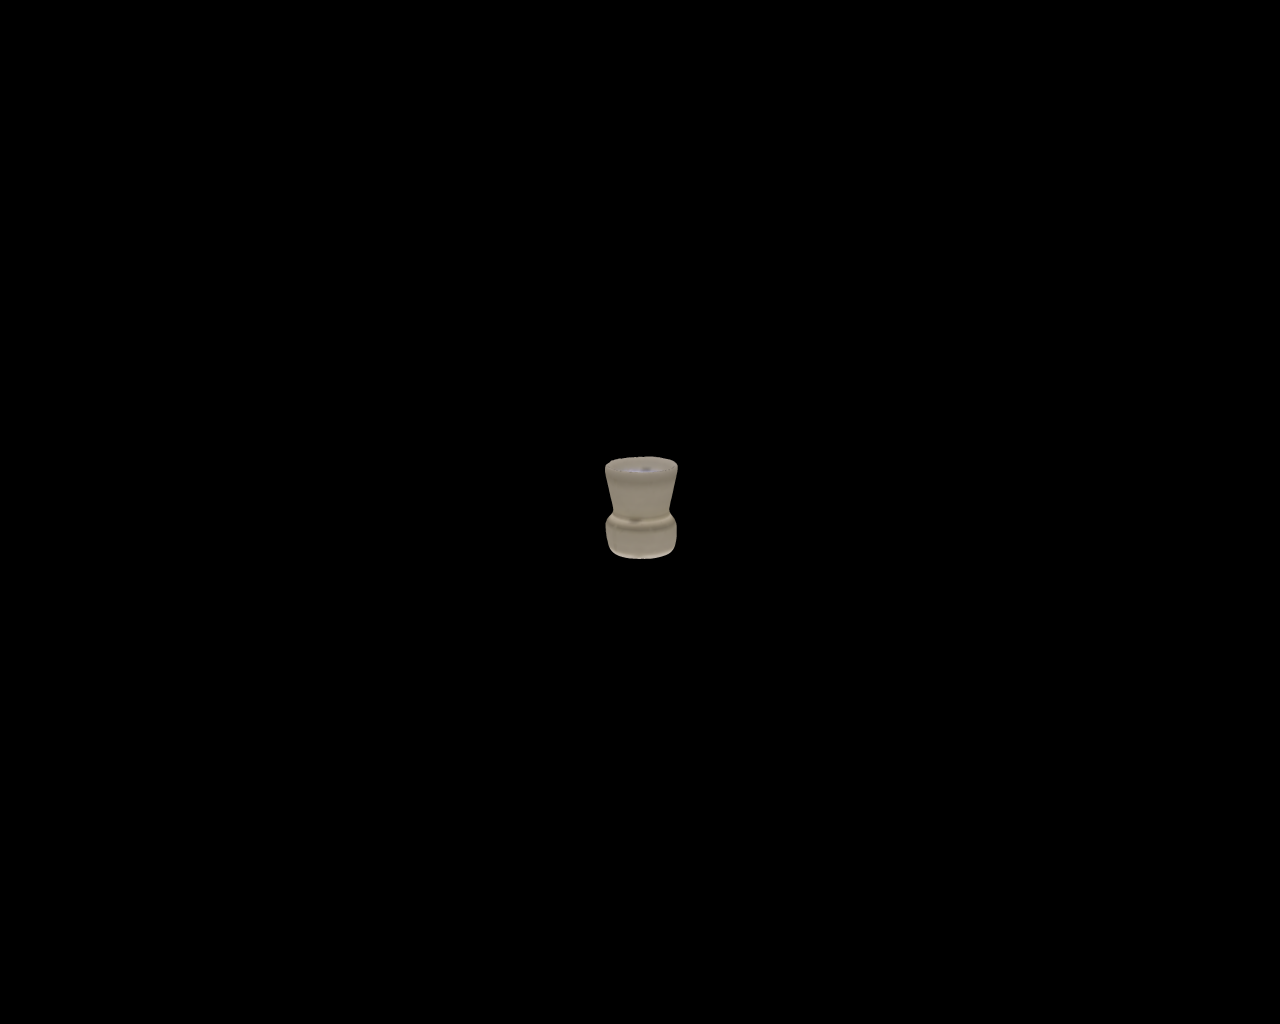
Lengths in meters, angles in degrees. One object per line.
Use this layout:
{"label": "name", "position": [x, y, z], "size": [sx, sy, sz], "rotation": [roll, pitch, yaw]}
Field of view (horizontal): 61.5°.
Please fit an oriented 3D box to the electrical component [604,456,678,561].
{"label": "electrical component", "position": [0.001, -0.003, 0.650], "size": [0.045, 0.055, 0.045], "rotation": [0, 15, 0]}
